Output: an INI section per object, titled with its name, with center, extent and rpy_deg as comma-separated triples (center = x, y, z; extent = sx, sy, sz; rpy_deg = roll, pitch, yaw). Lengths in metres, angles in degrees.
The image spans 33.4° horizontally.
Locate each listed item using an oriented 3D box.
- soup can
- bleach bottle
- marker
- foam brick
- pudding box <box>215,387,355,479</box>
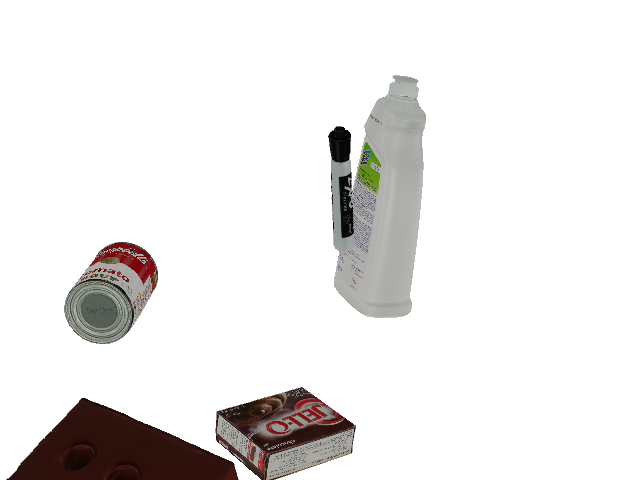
[soup can]
center = -0.203, 0.050, 1.040
extent = 0.068, 0.068, 0.102
rpy_deg = 0, 20, 5
[bleach bottle]
center = 0.074, -0.050, 1.153
extent = 0.068, 0.251, 0.103
rpy_deg = -1, 22, -27
[marker]
center = 0.018, -0.044, 0.916
extent = 0.020, 0.121, 0.020
rpy_deg = -2, 37, 1
[foam brick]
center = -0.076, 0.109, 0.426
extent = 0.078, 0.051, 0.052
rpy_deg = 18, 44, 23
[pudding box]
center = -0.035, 0.192, 1.068
extent = 0.113, 0.039, 0.090
rpy_deg = -13, 27, -36
